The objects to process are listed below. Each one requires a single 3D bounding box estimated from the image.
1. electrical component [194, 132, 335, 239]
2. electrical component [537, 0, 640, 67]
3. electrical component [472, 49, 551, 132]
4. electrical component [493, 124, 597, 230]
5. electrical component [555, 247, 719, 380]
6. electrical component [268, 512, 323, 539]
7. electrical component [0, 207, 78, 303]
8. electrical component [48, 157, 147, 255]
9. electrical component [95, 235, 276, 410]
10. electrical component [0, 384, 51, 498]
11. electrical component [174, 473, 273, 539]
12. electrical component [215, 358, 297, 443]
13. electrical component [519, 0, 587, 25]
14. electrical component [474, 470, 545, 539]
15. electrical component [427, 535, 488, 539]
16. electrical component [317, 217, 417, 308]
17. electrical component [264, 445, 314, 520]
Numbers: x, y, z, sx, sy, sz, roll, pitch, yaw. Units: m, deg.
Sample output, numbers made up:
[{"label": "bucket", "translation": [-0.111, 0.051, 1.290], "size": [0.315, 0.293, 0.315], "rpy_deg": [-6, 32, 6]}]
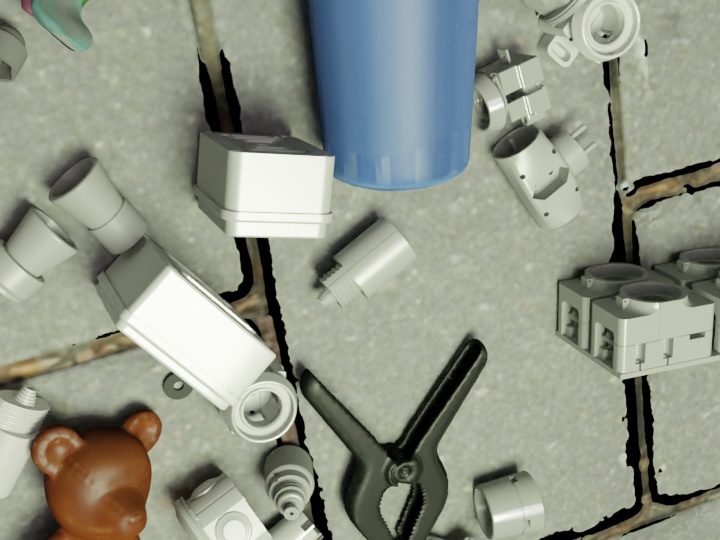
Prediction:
[{"label": "electrical component", "translation": [-0.070, -0.062, 0.765], "size": [0.078, 0.113, 0.057], "rpy_deg": [1, 104, -20]}, {"label": "electrical component", "translation": [0.183, -0.195, 0.846], "size": [0.058, 0.057, 0.078], "rpy_deg": [35, 93, -26]}, {"label": "electrical component", "translation": [0.113, -0.138, 0.845], "size": [0.055, 0.048, 0.066], "rpy_deg": [-28, 115, -18]}, {"label": "electrical component", "translation": [0.160, -0.087, 0.880], "size": [0.079, 0.043, 0.077], "rpy_deg": [-39, 116, -5]}, {"label": "electrical component", "translation": [0.278, 0.031, 0.927], "size": [0.186, 0.105, 0.060], "rpy_deg": [-9, 110, -18]}, {"label": "electrical component", "translation": [-0.059, 0.227, 0.904], "size": [0.046, 0.040, 0.040], "rpy_deg": [-41, 116, -10]}, {"label": "electrical component", "translation": [-0.235, -0.010, 0.758], "size": [0.055, 0.045, 0.045], "rpy_deg": [-44, 116, -2]}, {"label": "electrical component", "translation": [-0.184, -0.043, 0.769], "size": [0.044, 0.044, 0.065], "rpy_deg": [-42, 121, -4]}, {"label": "electrical component", "translation": [-0.128, 0.035, 0.777], "size": [0.056, 0.109, 0.109], "rpy_deg": [-49, 116, -4]}, {"label": "electrical component", "translation": [-0.260, 0.121, 0.792], "size": [0.043, 0.043, 0.081], "rpy_deg": [25, 97, -25]}, {"label": "electrical component", "translation": [-0.108, 0.204, 0.856], "size": [0.051, 0.080, 0.080], "rpy_deg": [-36, 116, -13]}, {"label": "electrical component", "translation": [-0.082, 0.100, 0.843], "size": [0.058, 0.057, 0.078], "rpy_deg": [-5, 109, -19]}, {"label": "electrical component", "translation": [0.148, -0.230, 0.810], "size": [0.051, 0.080, 0.080], "rpy_deg": [26, 96, -20]}, {"label": "electrical component", "translation": [0.132, 0.212, 0.961], "size": [0.047, 0.055, 0.055], "rpy_deg": [-11, 110, -13]}, {"label": "electrical component", "translation": [0.090, 0.265, 0.960], "size": [0.079, 0.043, 0.077], "rpy_deg": [-39, 118, 21]}, {"label": "electrical component", "translation": [0.000, 0.000, 0.849], "size": [0.081, 0.043, 0.043], "rpy_deg": [-40, 116, -5]}, {"label": "electrical component", "translation": [-0.057, 0.174, 0.869], "size": [0.040, 0.078, 0.040], "rpy_deg": [-2, 112, -5]}]
